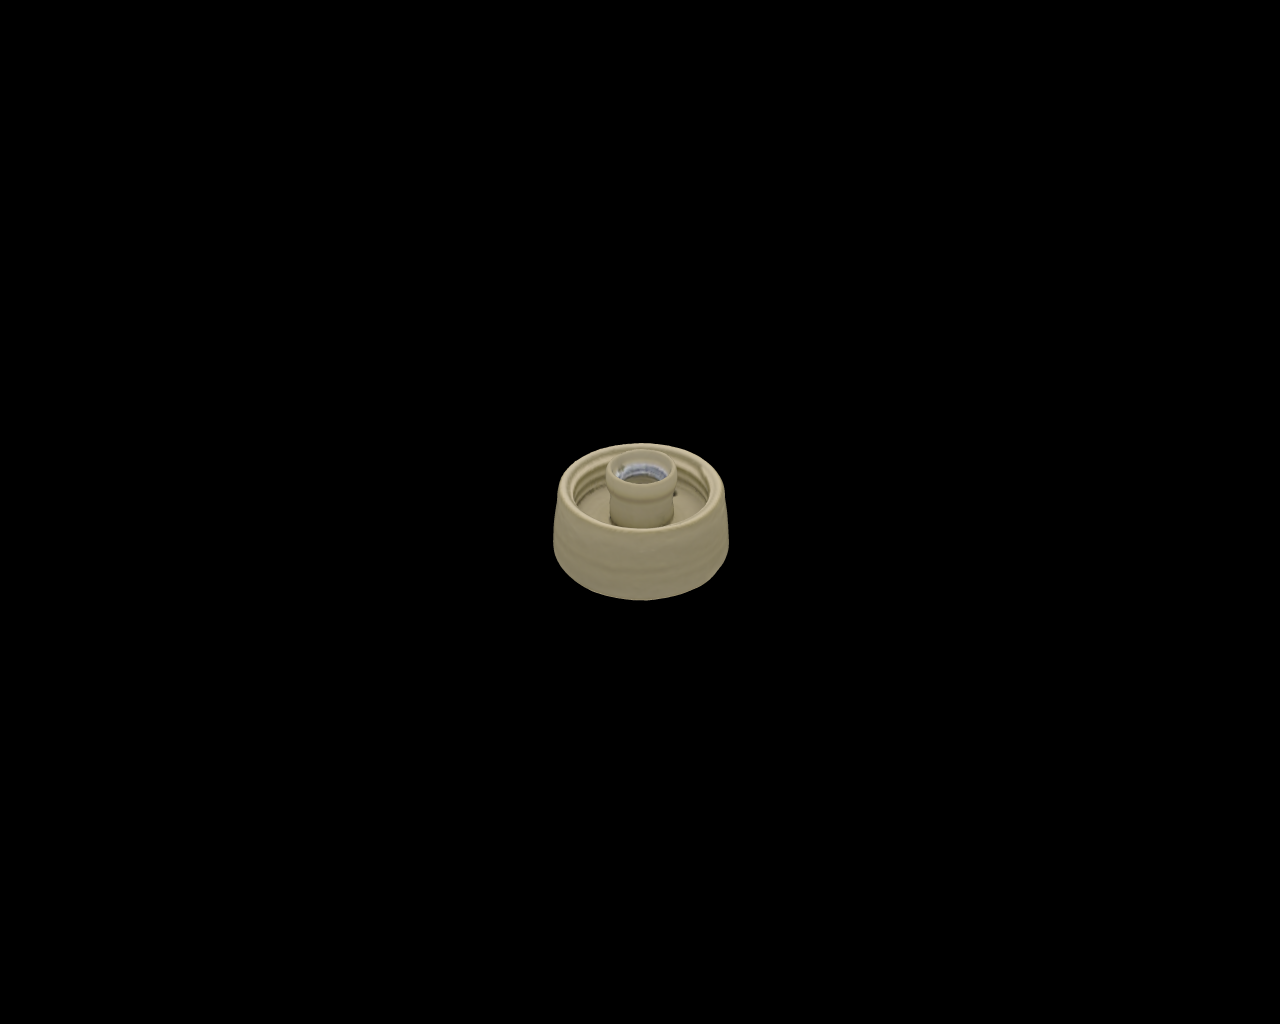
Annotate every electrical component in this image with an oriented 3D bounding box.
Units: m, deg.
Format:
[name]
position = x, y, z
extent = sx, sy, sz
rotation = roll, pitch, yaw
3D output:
[electrical component]
position = 0.001, -0.003, 0.650
extent = 0.108, 0.060, 0.108
rotation = 0, 34, 0
